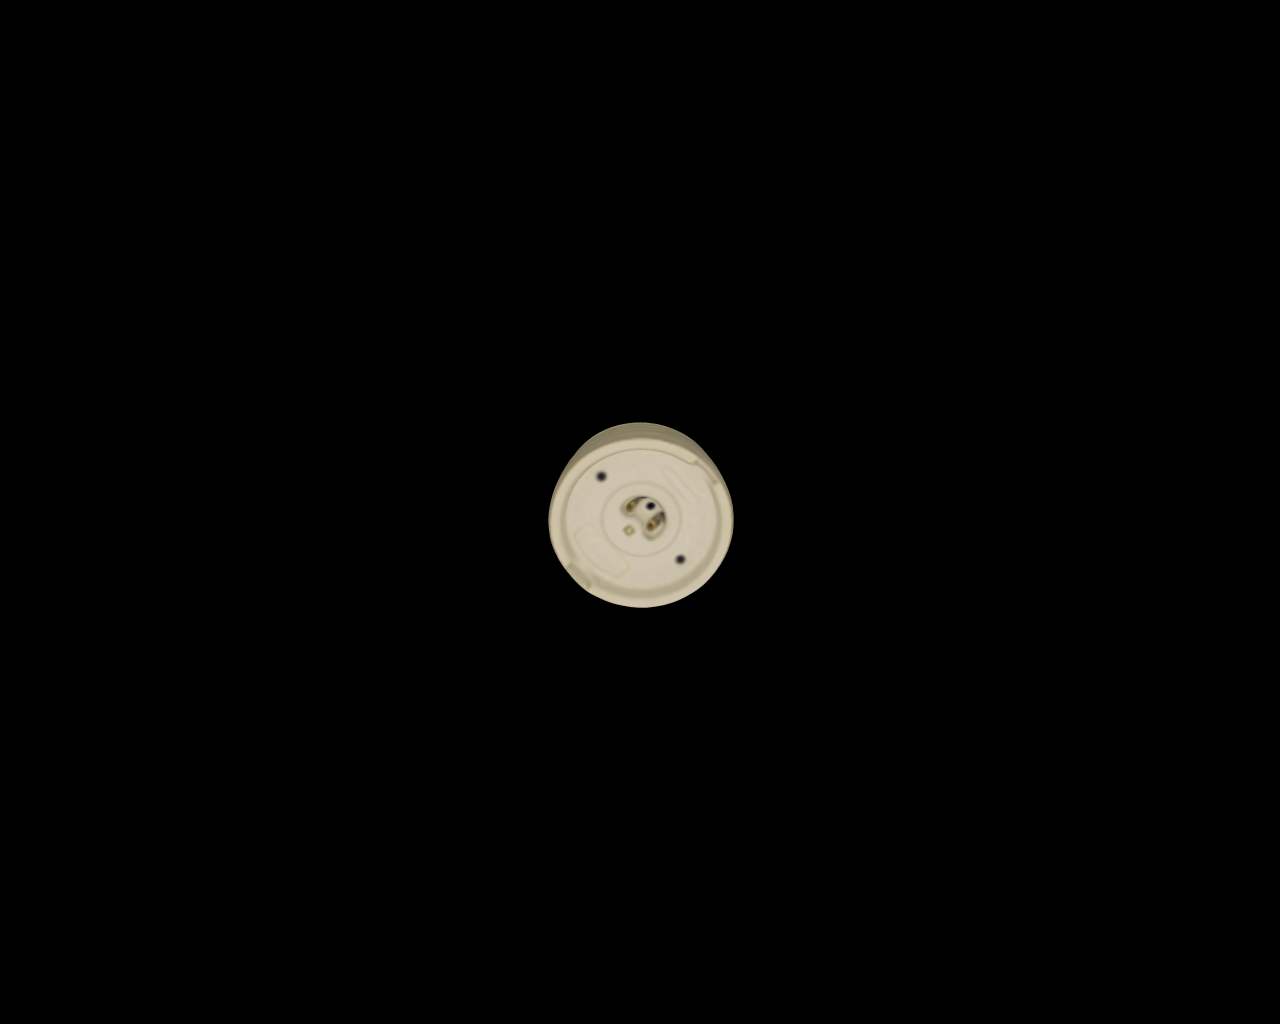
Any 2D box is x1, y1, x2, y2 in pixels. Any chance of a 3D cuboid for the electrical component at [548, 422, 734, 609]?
[{"bbox_3d":[0.001,-0.003,0.650,0.108,0.108,0.060,0,21,0],"label":"electrical component"}]
